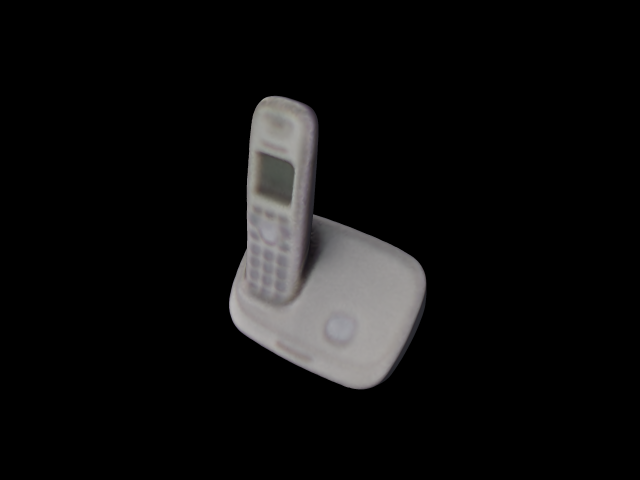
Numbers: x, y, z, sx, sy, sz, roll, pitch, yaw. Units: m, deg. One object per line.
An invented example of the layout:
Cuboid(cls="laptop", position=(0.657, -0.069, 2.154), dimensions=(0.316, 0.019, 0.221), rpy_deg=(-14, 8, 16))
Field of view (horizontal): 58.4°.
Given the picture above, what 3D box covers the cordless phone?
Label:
Cuboid(cls="cordless phone", position=(0.004, 0.001, 0.400), dimensions=(0.147, 0.185, 0.094), rpy_deg=(20, 41, 25))
